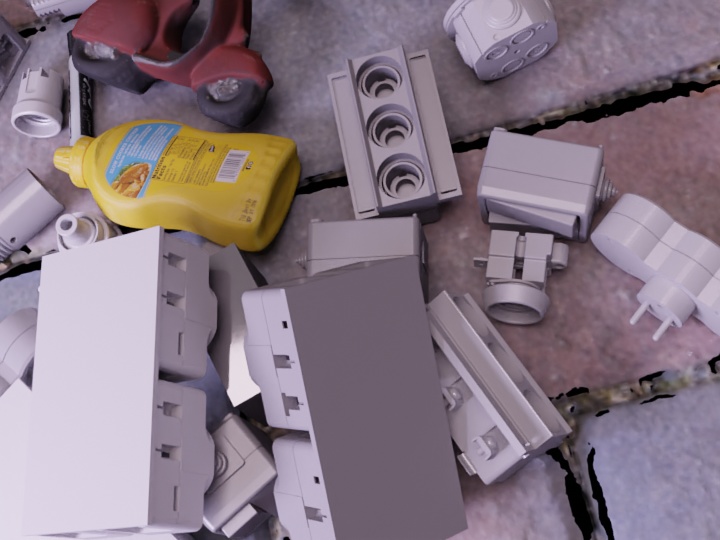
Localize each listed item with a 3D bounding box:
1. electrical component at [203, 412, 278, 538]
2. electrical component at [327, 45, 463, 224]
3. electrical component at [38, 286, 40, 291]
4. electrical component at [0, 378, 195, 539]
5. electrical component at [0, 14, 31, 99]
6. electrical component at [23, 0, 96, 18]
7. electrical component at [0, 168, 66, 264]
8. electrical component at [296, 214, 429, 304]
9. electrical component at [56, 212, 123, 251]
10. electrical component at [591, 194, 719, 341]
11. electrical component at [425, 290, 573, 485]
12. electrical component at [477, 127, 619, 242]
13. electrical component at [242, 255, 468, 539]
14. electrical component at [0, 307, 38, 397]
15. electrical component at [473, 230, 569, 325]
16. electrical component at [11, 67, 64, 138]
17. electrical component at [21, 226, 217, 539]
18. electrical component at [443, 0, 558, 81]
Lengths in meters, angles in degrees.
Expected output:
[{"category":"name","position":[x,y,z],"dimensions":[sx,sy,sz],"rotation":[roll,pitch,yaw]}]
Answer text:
[{"category":"electrical component","position":[-0.083,0.144,0.734],"dimensions":[0.062,0.096,0.061],"rotation":[-42,71,-4]},{"category":"electrical component","position":[0.027,-0.096,0.808],"dimensions":[0.079,0.063,0.121],"rotation":[-13,71,6]},{"category":"electrical component","position":[-0.186,0.031,0.816],"dimensions":[0.076,0.047,0.083],"rotation":[-35,70,-9]},{"category":"electrical component","position":[-0.208,0.181,0.764],"dimensions":[0.186,0.060,0.105],"rotation":[40,83,19]},{"category":"electrical component","position":[-0.395,-0.190,0.918],"dimensions":[0.186,0.060,0.105],"rotation":[20,77,16]},{"category":"electrical component","position":[-0.247,-0.240,0.916],"dimensions":[0.081,0.043,0.043],"rotation":[-15,70,5]},{"category":"electrical component","position":[-0.280,-0.038,0.857],"dimensions":[0.081,0.043,0.043],"rotation":[-43,70,-5]},{"category":"electrical component","position":[0.000,0.000,0.783],"dimensions":[0.096,0.061,0.061],"rotation":[-3,72,10]},{"category":"electrical component","position":[-0.214,-0.025,0.831],"dimensions":[0.048,0.062,0.048],"rotation":[-3,72,10]},{"category":"electrical component","position":[0.217,0.014,0.743],"dimensions":[0.138,0.052,0.073],"rotation":[37,82,18]},{"category":"electrical component","position":[0.079,0.081,0.740],"dimensions":[0.063,0.079,0.121],"rotation":[-43,69,19]},{"category":"electrical component","position":[0.136,-0.056,0.776],"dimensions":[0.096,0.061,0.061],"rotation":[12,75,14]},{"category":"electrical component","position":[-0.005,0.093,0.699],"dimensions":[0.105,0.060,0.186],"rotation":[-15,96,-37]},{"category":"electrical component","position":[-0.291,0.083,0.815],"dimensions":[0.074,0.052,0.138],"rotation":[37,82,19]},{"category":"electrical component","position":[0.113,0.006,0.770],"dimensions":[0.066,0.048,0.055],"rotation":[5,66,12]},{"category":"electrical component","position":[-0.265,-0.139,0.890],"dimensions":[0.040,0.040,0.046],"rotation":[-4,66,9]},{"category":"electrical component","position":[-0.155,0.077,0.704],"dimensions":[0.105,0.060,0.186],"rotation":[-12,69,29]},{"category":"electrical component","position":[0.108,-0.185,0.814],"dimensions":[0.080,0.080,0.051],"rotation":[-25,74,2]}]
